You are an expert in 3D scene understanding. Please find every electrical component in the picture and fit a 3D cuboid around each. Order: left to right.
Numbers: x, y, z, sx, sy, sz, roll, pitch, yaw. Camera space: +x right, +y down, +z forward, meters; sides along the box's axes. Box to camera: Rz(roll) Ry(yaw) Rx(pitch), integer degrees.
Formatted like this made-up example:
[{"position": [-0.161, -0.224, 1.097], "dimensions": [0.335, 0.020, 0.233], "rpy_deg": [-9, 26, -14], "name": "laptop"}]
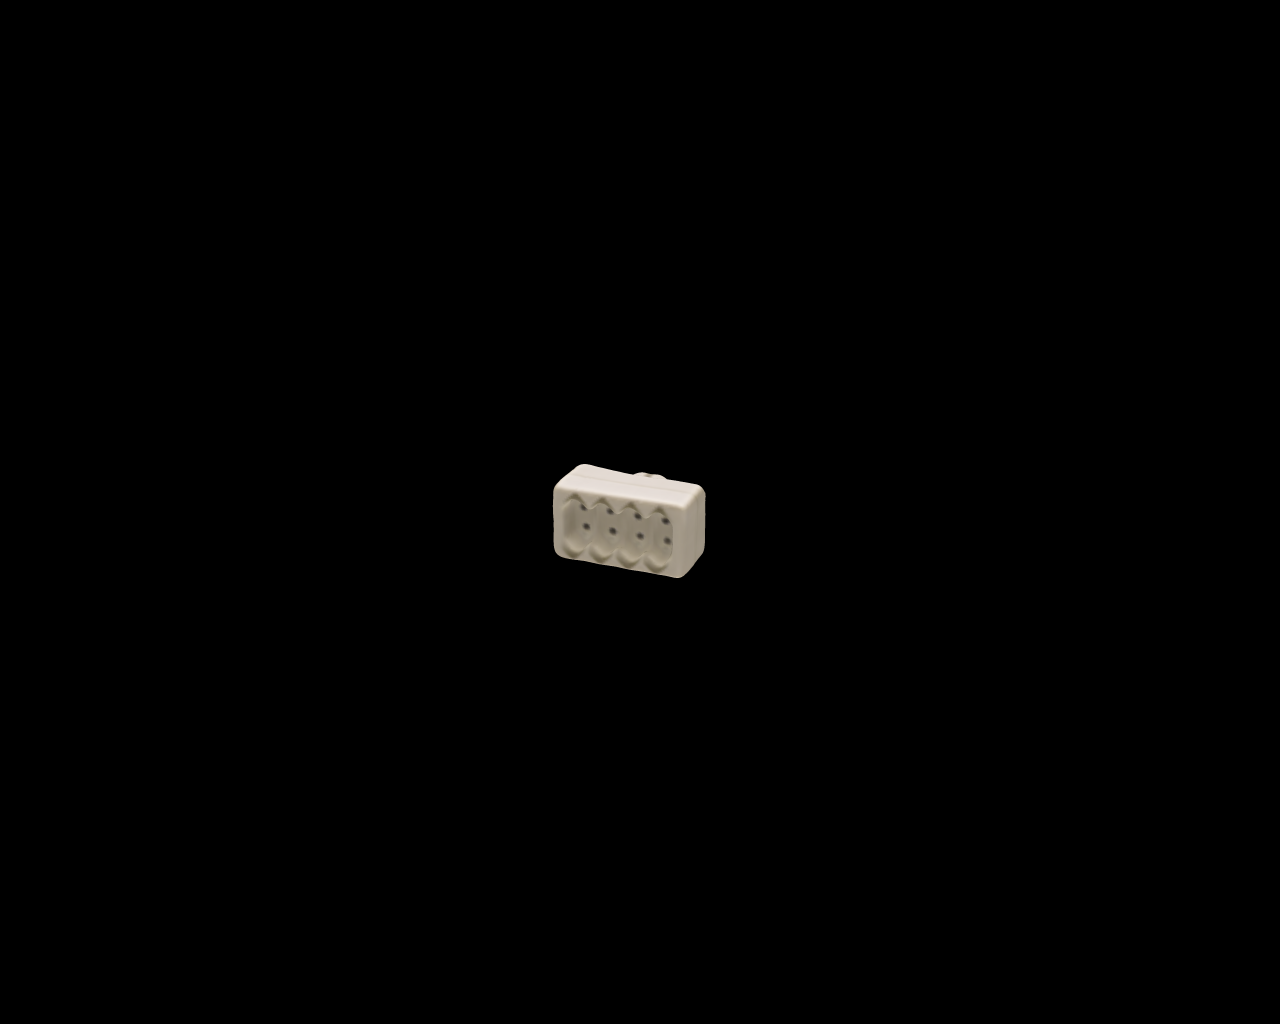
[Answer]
[{"position": [0.001, -0.003, 0.650], "dimensions": [0.083, 0.047, 0.076], "rpy_deg": [10, 28, 20], "name": "electrical component"}]
